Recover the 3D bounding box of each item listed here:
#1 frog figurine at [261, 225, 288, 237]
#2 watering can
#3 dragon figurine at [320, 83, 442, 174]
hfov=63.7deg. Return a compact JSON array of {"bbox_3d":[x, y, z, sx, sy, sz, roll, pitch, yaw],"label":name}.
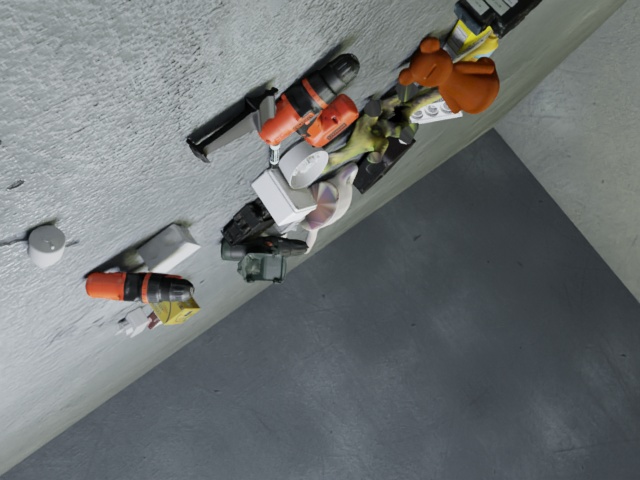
[{"bbox_3d":[-0.143,-0.019,1.423,0.138,0.124,0.155,-25,133,-21],"label":"frog figurine"},{"bbox_3d":[0.005,-0.076,1.517,0.343,0.104,0.226,-59,168,20],"label":"watering can"},{"bbox_3d":[0.137,-0.263,1.181,0.414,0.121,0.242,-33,-170,-18],"label":"dragon figurine"}]
